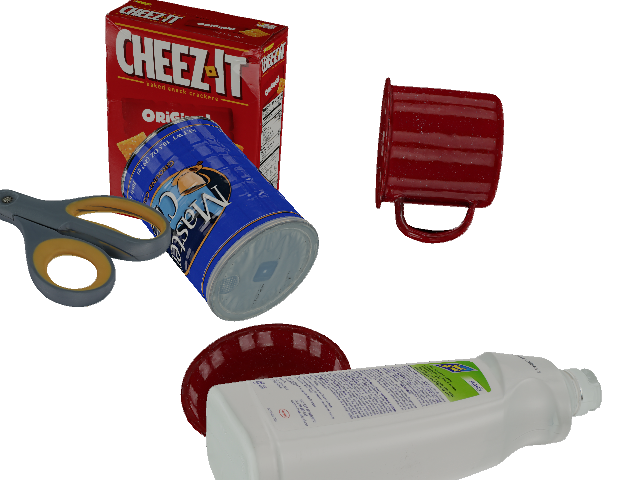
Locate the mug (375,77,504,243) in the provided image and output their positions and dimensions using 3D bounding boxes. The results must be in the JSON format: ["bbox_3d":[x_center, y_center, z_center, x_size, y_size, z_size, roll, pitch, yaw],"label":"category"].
[{"bbox_3d":[0.082,-0.054,0.752,0.081,0.117,0.093,4,-19,0],"label":"mug"}]

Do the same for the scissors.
[{"bbox_3d":[-0.193,-0.007,0.654,0.202,0.016,0.096,9,44,9],"label":"scissors"}]

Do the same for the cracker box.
[{"bbox_3d":[-0.124,-0.113,1.044,0.164,0.214,0.072,14,32,15],"label":"cracker box"}]

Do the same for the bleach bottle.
[{"bbox_3d":[0.063,0.113,0.650,0.250,0.068,0.103,-6,22,-20],"label":"bleach bottle"}]

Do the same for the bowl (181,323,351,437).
[{"bbox_3d":[-0.048,0.152,1.008,0.162,0.055,0.162,-4,38,3],"label":"bowl"}]

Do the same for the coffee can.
[{"bbox_3d":[-0.082,-0.019,0.863,0.102,0.103,0.140,0,39,-49],"label":"coffee can"}]
